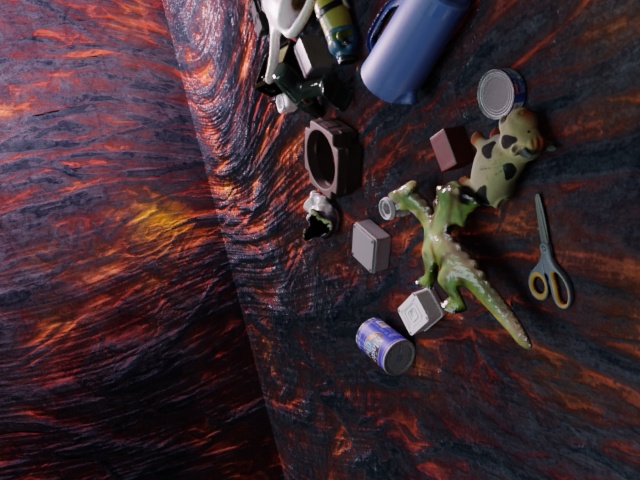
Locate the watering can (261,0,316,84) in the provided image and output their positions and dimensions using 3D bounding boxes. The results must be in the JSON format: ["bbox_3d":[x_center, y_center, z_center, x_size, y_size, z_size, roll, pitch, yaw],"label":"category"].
[{"bbox_3d":[-0.105,-0.636,1.460,0.342,0.104,0.229,-56,44,27],"label":"watering can"}]

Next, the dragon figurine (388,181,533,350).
[{"bbox_3d":[0.264,0.005,0.996,0.417,0.123,0.237,43,151,51],"label":"dragon figurine"}]

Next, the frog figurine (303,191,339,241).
[{"bbox_3d":[0.005,-0.082,1.628,0.163,0.122,0.134,-76,-18,-55],"label":"frog figurine"}]
